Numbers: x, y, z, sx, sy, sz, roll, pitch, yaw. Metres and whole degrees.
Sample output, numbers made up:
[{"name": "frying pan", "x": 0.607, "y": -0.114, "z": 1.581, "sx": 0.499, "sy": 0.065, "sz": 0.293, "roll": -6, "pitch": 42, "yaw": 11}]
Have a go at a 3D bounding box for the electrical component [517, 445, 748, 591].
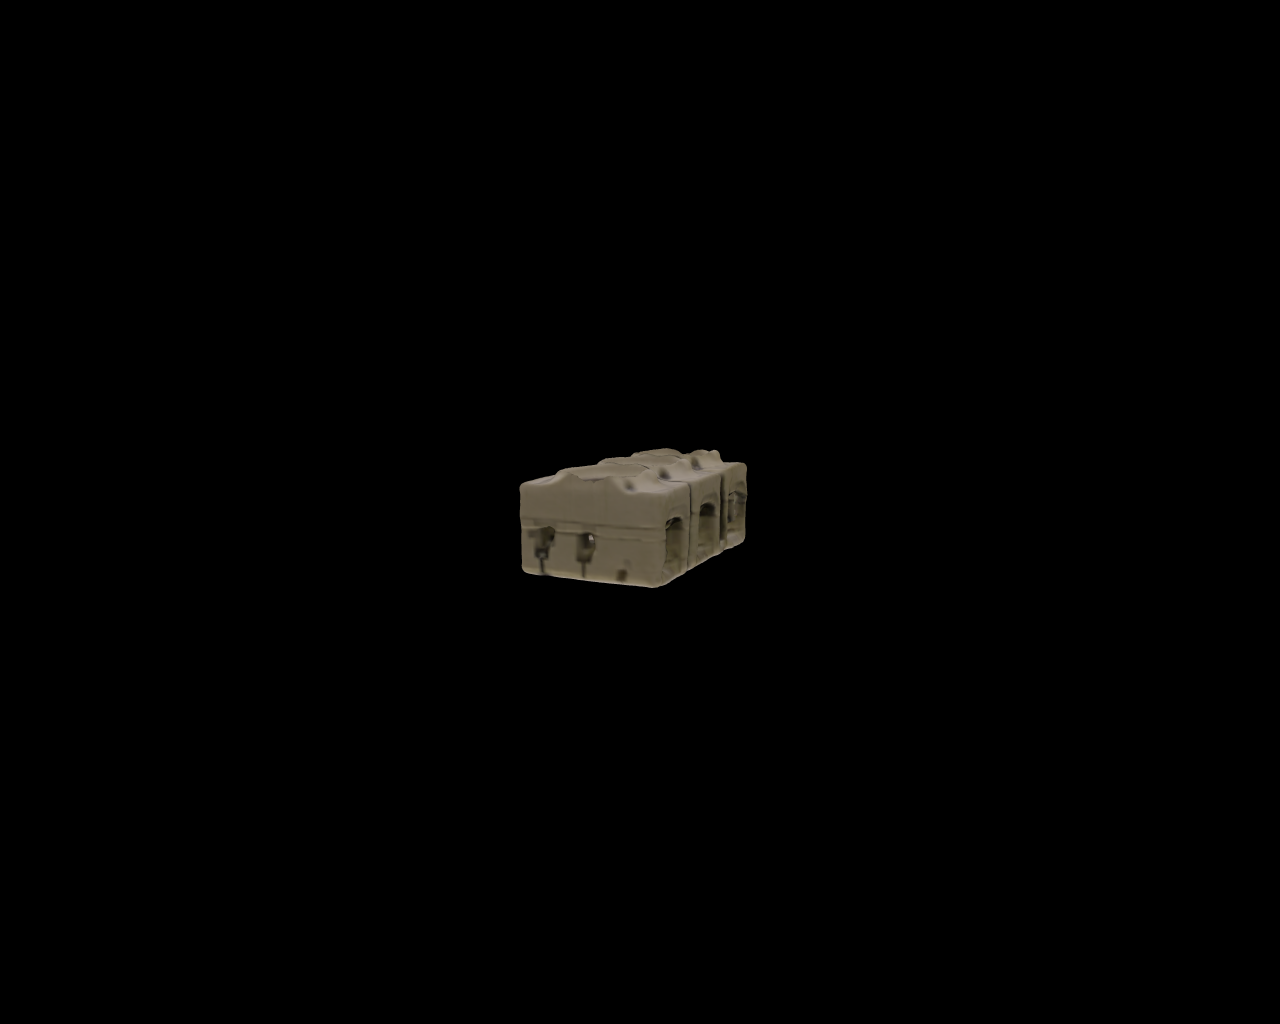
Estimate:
[{"name": "electrical component", "x": 0.001, "y": -0.003, "z": 0.650, "sx": 0.089, "sy": 0.061, "sz": 0.150, "roll": 4, "pitch": 10, "yaw": 23}]
